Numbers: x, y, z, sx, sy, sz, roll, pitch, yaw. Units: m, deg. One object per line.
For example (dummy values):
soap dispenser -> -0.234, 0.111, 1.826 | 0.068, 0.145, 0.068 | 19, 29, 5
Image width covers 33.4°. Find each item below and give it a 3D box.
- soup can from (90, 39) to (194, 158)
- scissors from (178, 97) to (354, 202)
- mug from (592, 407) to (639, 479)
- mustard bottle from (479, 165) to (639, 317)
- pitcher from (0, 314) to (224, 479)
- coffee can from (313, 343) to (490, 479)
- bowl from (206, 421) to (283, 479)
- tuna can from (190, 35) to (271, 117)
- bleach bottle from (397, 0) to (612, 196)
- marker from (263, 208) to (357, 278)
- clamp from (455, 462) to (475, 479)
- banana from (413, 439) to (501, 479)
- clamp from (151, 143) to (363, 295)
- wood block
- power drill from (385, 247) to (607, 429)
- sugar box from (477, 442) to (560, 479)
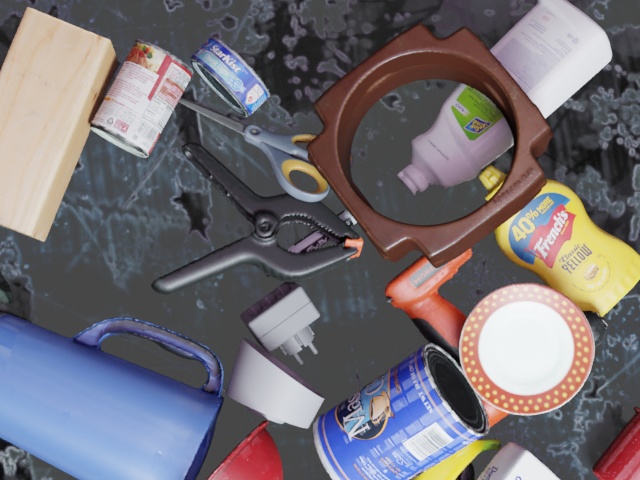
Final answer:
soup can -> -0.182, -0.143, 1.090 | 0.068, 0.068, 0.102 | 28, 84, -2
scissors -> -0.065, -0.093, 1.101 | 0.201, 0.016, 0.096 | 14, 50, -4
mug -> 0.341, 0.237, 1.095 | 0.081, 0.093, 0.117 | -50, 127, -2
mustard bottle -> 0.240, -0.006, 1.114 | 0.191, 0.058, 0.096 | 44, 98, 1
pitcher -> -0.219, 0.158, 1.037 | 0.243, 0.149, 0.145 | 25, 125, 1
coffee can -> 0.078, 0.181, 1.040 | 0.140, 0.102, 0.103 | -37, 89, 19
bowl -> -0.085, 0.250, 1.015 | 0.055, 0.162, 0.162 | 40, 83, 8
tuna can -> -0.092, -0.166, 1.090 | 0.086, 0.086, 0.033 | 44, 85, 0
bleach bottle -> 0.179, -0.143, 1.114 | 0.251, 0.068, 0.103 | -41, 54, 0
marker -> -0.007, 0.001, 1.115 | 0.121, 0.020, 0.020 | -34, 89, -6
clamp -> 0.140, 0.312, 1.092 | 0.120, 0.039, 0.171 | -35, 86, -1
banana -> 0.111, 0.273, 1.062 | 0.069, 0.037, 0.197 | 27, 78, 6
clamp -> -0.061, -0.018, 1.090 | 0.210, 0.036, 0.164 | 3, 72, -2
wood block -> -0.284, -0.112, 1.068 | 0.090, 0.091, 0.206 | 21, 84, -3
power drill -> 0.171, 0.081, 1.089 | 0.184, 0.057, 0.187 | -38, 87, 6
sugar box -> 0.226, 0.290, 1.071 | 0.176, 0.048, 0.093 | 43, 81, -17
